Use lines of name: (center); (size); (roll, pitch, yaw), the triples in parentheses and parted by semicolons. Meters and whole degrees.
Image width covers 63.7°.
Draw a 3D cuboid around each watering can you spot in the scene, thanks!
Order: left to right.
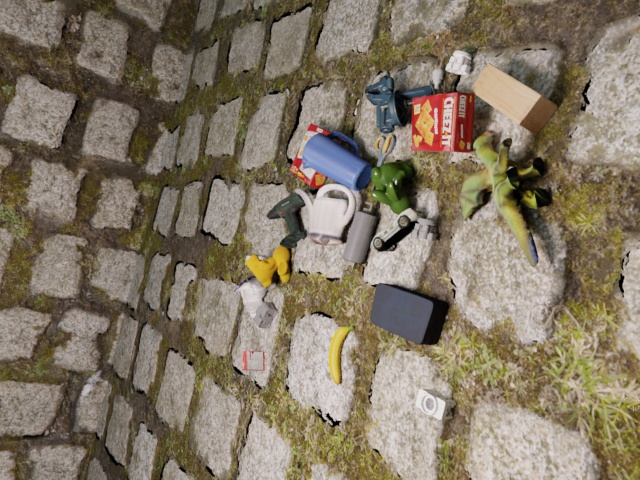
watering can: (0.006, -0.095, 1.878); (0.348, 0.103, 0.225); (7, 84, 51)

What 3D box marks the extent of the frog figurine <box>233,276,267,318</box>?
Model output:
frog figurine: (-0.270, 0.235, 2.130); (0.135, 0.124, 0.160); (-38, 87, 29)

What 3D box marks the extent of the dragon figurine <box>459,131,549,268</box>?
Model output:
dragon figurine: (0.463, -0.115, 1.362); (0.240, 0.122, 0.416); (150, 127, -62)
